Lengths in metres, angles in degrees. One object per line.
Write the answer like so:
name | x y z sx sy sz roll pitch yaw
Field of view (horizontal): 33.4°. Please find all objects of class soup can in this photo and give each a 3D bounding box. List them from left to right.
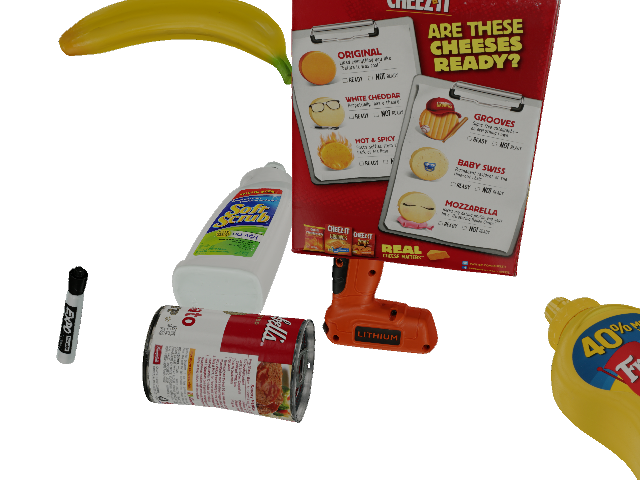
soup can | -0.059 0.081 0.709 0.102 0.068 0.068 6 1 9

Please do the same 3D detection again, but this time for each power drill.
power drill | 0.074 0.006 0.966 0.184 0.188 0.057 5 19 12

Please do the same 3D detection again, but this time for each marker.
marker | -0.251 0.076 1.082 0.020 0.121 0.020 12 34 -8

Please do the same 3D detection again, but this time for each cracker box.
cracker box | 0.065 -0.085 0.722 0.164 0.214 0.072 6 36 7

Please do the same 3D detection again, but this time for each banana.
banana | -0.114 -0.175 0.885 0.198 0.069 0.037 6 -34 0

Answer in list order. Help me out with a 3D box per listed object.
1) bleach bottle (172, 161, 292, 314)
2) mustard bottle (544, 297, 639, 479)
bleach bottle | -0.086 -0.015 1.215 0.102 0.068 0.250 3 35 9
mustard bottle | 0.191 0.087 0.617 0.096 0.058 0.192 -18 33 -17
